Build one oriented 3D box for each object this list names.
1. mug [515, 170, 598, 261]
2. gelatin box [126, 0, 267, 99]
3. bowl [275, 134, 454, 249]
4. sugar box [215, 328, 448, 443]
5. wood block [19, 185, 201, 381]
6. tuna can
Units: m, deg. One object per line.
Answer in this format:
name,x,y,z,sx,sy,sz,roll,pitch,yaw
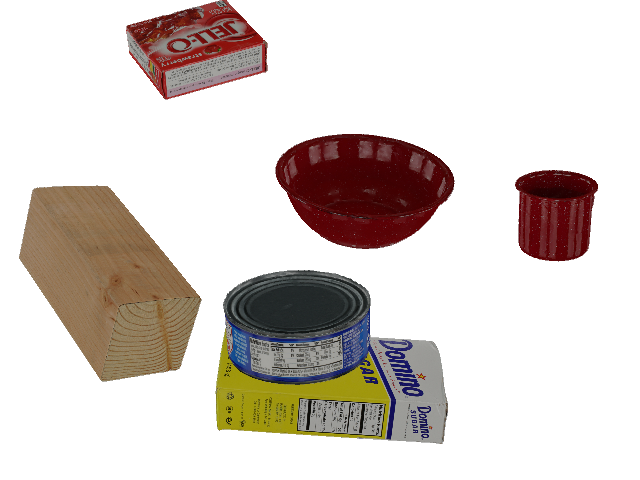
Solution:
mug,0.280,-0.032,1.246,0.093,0.081,0.117,20,33,41
gelatin box,-0.095,-0.149,0.825,0.089,0.030,0.073,-20,46,-21
bowl,0.039,-0.038,0.971,0.162,0.055,0.162,3,31,-2
sugar box,0.008,0.113,0.843,0.176,0.048,0.093,1,27,-1
wood block,-0.214,0.036,1.064,0.090,0.091,0.206,-4,35,-39
tuna can,-0.013,0.050,0.623,0.086,0.034,0.086,-2,22,1
